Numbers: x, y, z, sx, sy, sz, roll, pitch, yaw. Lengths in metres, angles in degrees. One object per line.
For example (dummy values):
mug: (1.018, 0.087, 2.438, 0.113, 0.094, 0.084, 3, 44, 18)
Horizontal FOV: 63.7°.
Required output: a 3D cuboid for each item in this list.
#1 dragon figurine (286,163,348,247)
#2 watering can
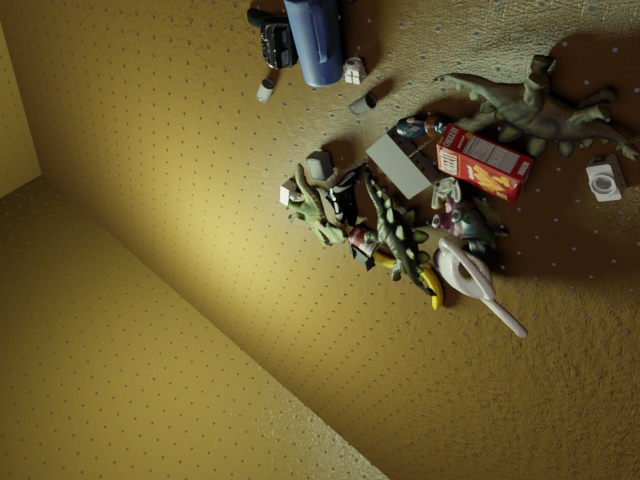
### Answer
dragon figurine: (0.005, -0.087, 1.731, 0.244, 0.123, 0.403, 38, -17, 13)
watering can: (0.440, 0.125, 1.468, 0.104, 0.346, 0.225, -39, 8, 0)
